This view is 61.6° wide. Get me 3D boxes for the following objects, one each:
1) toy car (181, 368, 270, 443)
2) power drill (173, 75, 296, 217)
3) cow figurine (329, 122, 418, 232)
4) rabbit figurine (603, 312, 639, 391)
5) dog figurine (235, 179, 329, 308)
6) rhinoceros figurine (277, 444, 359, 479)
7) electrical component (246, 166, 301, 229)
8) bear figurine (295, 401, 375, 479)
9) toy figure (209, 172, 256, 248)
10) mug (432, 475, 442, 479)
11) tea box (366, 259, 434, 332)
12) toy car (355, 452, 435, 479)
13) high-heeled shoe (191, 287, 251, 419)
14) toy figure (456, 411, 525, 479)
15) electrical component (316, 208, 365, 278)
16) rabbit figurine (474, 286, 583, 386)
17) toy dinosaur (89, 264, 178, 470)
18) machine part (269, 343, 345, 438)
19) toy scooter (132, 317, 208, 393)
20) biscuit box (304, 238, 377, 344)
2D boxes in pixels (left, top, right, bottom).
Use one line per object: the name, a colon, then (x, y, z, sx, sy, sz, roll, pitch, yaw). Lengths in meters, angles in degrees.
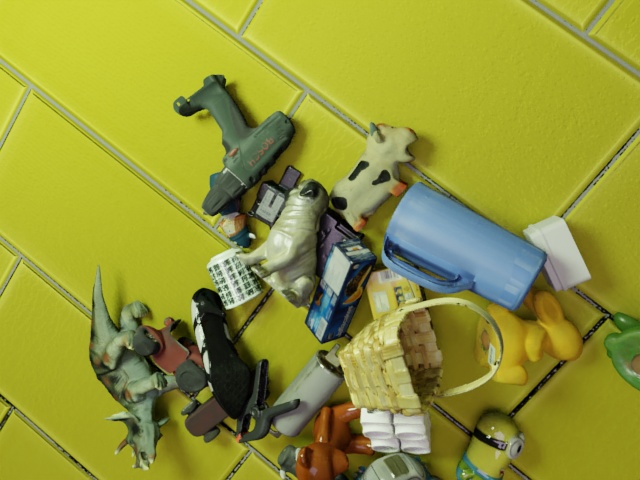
toy car: (-0.192, 0.331, 1.102, 0.202, 0.053, 0.089, -39, 93, 7)
power drill: (-0.177, -0.185, 0.984, 0.232, 0.086, 0.207, -40, 78, -2)
cow figurine: (0.095, -0.122, 0.952, 0.127, 0.085, 0.195, 45, 107, -3)
rabbit figurine: (0.546, 0.188, 0.865, 0.159, 0.170, 0.121, 21, 105, 52)
dog figurine: (-0.027, 0.008, 0.944, 0.190, 0.172, 0.121, -48, 46, -8)
rhinoceros figurine: (0.001, 0.467, 1.051, 0.190, 0.112, 0.073, 38, 108, -3)
electrical component: (-0.078, -0.081, 1.016, 0.075, 0.048, 0.119, 35, 107, 6)
bear figurine: (0.029, 0.380, 0.981, 0.132, 0.196, 0.120, -9, 96, 9)
toy figure: (-0.173, -0.055, 1.039, 0.058, 0.064, 0.154, -17, 93, -21)
mug: (0.202, 0.520, 1.012, 0.081, 0.107, 0.109, 12, 99, 13)
tea box: (0.147, 0.125, 0.982, 0.098, 0.068, 0.169, -11, 97, 16)
toy car: (0.134, 0.438, 0.964, 0.162, 0.109, 0.102, -18, 126, -15)
high-heeled shoe: (-0.209, 0.220, 1.062, 0.145, 0.086, 0.248, 8, 104, 55)
toy figure: (0.302, 0.399, 0.983, 0.089, 0.082, 0.180, 29, 107, 5)
electrical component: (-0.002, -0.003, 1.005, 0.134, 0.058, 0.115, 39, 103, 5)
rabbit figurine: (0.366, 0.161, 0.929, 0.173, 0.122, 0.162, 3, 90, -1)
toy dinosaur: (-0.411, 0.265, 1.121, 0.192, 0.131, 0.405, -31, 84, 16)
machine part: (-0.024, 0.299, 1.047, 0.079, 0.079, 0.243, 38, 104, 5)
toy scooter: (-0.286, 0.218, 1.084, 0.183, 0.135, 0.075, 41, 103, -15)
biscuit box: (0.035, 0.095, 0.969, 0.059, 0.063, 0.202, 48, 134, 35)
